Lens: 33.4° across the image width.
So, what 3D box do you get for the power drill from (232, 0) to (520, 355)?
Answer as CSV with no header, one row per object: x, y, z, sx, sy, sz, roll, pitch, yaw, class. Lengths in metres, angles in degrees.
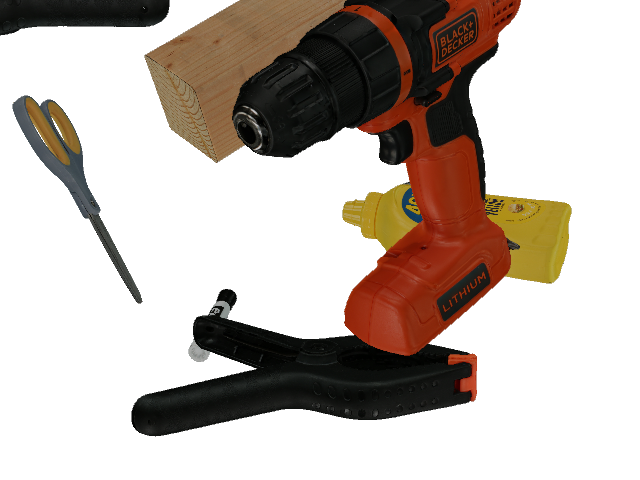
0.040,-0.036,0.543,0.057,0.187,0.184,26,47,38,power drill

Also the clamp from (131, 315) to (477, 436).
-0.006,0.082,0.695,0.210,0.036,0.164,-1,16,1,clamp

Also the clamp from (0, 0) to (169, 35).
-0.178,-0.139,0.602,0.171,0.039,0.120,-7,23,-15,clamp

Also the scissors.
-0.206,-0.044,0.945,0.016,0.201,0.096,-26,23,11,scissors

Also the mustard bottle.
0.112,-0.011,0.910,0.192,0.058,0.096,8,29,18,mustard bottle

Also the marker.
-0.101,0.078,1.014,0.020,0.020,0.121,0,23,10,marker

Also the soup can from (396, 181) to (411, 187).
0.108,-0.004,1.127,0.068,0.102,0.068,2,25,-1,soup can

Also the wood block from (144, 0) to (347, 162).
-0.051,-0.177,1.030,0.205,0.091,0.090,-35,47,-20,wood block
